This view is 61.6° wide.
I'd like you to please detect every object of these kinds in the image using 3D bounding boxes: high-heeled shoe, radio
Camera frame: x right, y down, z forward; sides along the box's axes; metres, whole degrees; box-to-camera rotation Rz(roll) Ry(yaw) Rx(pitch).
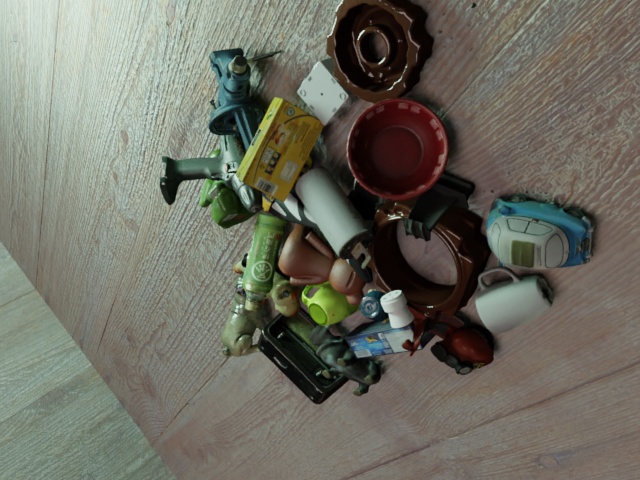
[{"bbox_3d":[-0.002,-0.003,1.072,0.145,0.086,0.248,-28,80,17],"label":"high-heeled shoe"},{"bbox_3d":[-0.034,0.273,1.295,0.230,0.131,0.073,40,139,18],"label":"radio"}]

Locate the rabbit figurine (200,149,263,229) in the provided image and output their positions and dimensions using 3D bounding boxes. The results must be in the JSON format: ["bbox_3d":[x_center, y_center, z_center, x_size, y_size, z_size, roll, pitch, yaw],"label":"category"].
[{"bbox_3d":[-0.217,-0.123,1.260,0.159,0.121,0.170,-38,69,56],"label":"rabbit figurine"}]

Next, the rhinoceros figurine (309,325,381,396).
[{"bbox_3d":[0.057,0.266,1.225,0.190,0.112,0.073,36,125,5],"label":"rhinoceros figurine"}]

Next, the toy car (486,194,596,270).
[{"bbox_3d":[0.316,0.002,0.806,0.162,0.103,0.109,17,127,39],"label":"toy car"}]

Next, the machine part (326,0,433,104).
[{"bbox_3d":[0.093,-0.308,0.857,0.180,0.056,0.179,23,130,30],"label":"machine part"}]

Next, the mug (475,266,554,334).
[{"bbox_3d":[0.319,0.090,0.884,0.107,0.081,0.109,-27,89,37],"label":"mug"}]

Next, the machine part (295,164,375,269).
[{"bbox_3d":[0.025,-0.051,0.982,0.243,0.079,0.079,57,143,29],"label":"machine part"}]

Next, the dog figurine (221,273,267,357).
[{"bbox_3d":[-0.207,0.190,1.388,0.121,0.172,0.190,6,127,29],"label":"dog figurine"}]

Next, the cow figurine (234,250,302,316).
[{"bbox_3d":[-0.114,0.100,1.304,0.195,0.085,0.127,52,142,10],"label":"cow figurine"}]

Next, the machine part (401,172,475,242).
[{"bbox_3d":[0.188,-0.057,0.867,0.084,0.139,0.039,34,154,22],"label":"machine part"}]

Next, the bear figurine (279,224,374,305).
[{"bbox_3d":[0.016,0.051,1.138,0.196,0.132,0.120,17,100,2],"label":"bear figurine"}]

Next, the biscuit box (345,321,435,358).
[{"bbox_3d":[0.144,0.201,1.130,0.203,0.063,0.059,-23,99,49],"label":"biscuit box"}]

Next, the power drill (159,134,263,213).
[{"bbox_3d":[-0.230,-0.134,1.135,0.085,0.207,0.232,70,-172,-54],"label":"power drill"}]

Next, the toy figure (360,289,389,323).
[{"bbox_3d":[0.127,0.129,1.052,0.058,0.154,0.064,0,86,27],"label":"toy figure"}]

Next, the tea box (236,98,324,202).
[{"bbox_3d":[-0.076,-0.169,1.011,0.098,0.169,0.068,27,-175,-24],"label":"tea box"}]

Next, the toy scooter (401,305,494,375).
[{"bbox_3d":[0.223,0.185,0.988,0.184,0.135,0.075,36,134,21],"label":"toy scooter"}]

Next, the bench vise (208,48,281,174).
[{"bbox_3d":[-0.155,-0.249,1.072,0.223,0.129,0.240,-33,73,57],"label":"bench vise"}]

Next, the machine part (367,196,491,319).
[{"bbox_3d":[0.187,0.026,0.959,0.202,0.087,0.200,33,134,27],"label":"machine part"}]

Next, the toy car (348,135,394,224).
[{"bbox_3d":[0.099,-0.113,0.979,0.074,0.056,0.201,28,133,21],"label":"toy car"}]
